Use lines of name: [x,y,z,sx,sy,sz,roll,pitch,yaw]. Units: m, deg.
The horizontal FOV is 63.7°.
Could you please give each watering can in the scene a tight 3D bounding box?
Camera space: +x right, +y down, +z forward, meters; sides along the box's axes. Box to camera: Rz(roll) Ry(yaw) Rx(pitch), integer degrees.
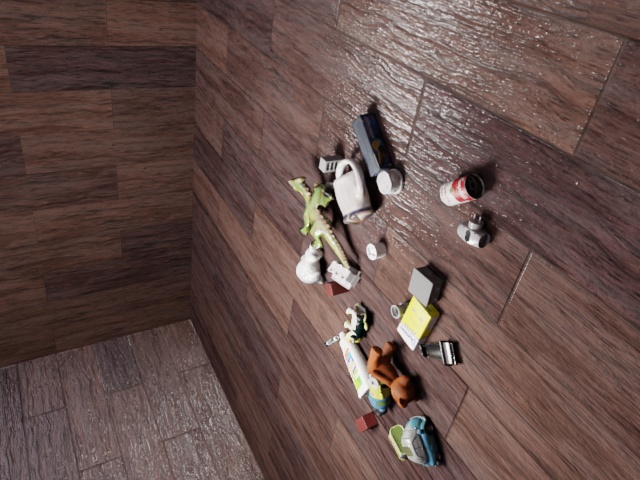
watering can: [0.099,-0.160,1.820,0.344,0.104,0.226,143,113,-73]

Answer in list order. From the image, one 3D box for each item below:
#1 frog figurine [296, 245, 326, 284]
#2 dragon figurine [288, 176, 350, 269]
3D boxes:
frog figurine: [-0.041,0.097,2.127,0.140,0.123,0.156,-111,12,-57]
dragon figurine: [0.006,-0.097,1.930,0.417,0.123,0.237,46,150,35]
